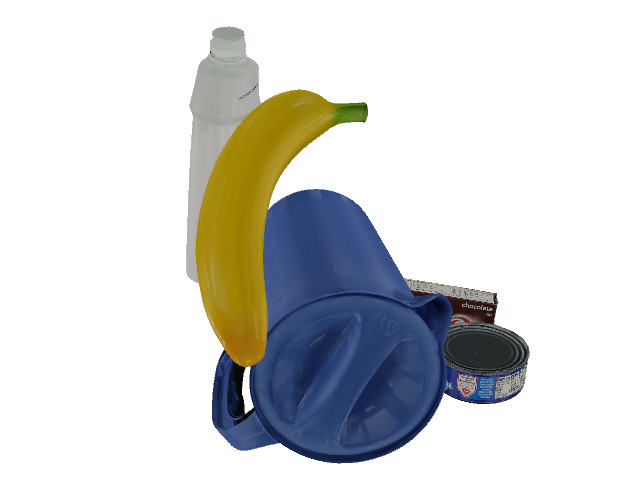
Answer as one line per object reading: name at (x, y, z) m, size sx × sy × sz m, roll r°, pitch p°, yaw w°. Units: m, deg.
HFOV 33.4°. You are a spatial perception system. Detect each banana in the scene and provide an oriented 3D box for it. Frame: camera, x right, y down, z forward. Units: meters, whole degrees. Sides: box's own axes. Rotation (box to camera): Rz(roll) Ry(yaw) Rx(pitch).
banana at (-0.032, -0.023, 0.604) m, size 0.070 × 0.197 × 0.037 m, roll 17°, pitch -33°, yaw 9°

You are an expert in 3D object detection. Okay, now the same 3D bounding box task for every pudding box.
pudding box at (0.130, 0.094, 1.157) m, size 0.113 × 0.090 × 0.039 m, roll 8°, pitch 23°, yaw 4°

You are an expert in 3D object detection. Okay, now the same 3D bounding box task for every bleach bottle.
bleach bottle at (-0.084, -0.080, 0.991) m, size 0.068 × 0.251 × 0.102 m, roll 15°, pitch 37°, yaw 14°

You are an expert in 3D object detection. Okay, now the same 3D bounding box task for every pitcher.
pitcher at (-0.003, 0.055, 0.817) m, size 0.149 × 0.145 × 0.243 m, roll 7°, pitch 21°, yaw -9°

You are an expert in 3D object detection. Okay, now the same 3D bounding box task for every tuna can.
tuna can at (0.139, 0.107, 0.937) m, size 0.086 × 0.034 × 0.086 m, roll 1°, pitch 26°, yaw -1°
